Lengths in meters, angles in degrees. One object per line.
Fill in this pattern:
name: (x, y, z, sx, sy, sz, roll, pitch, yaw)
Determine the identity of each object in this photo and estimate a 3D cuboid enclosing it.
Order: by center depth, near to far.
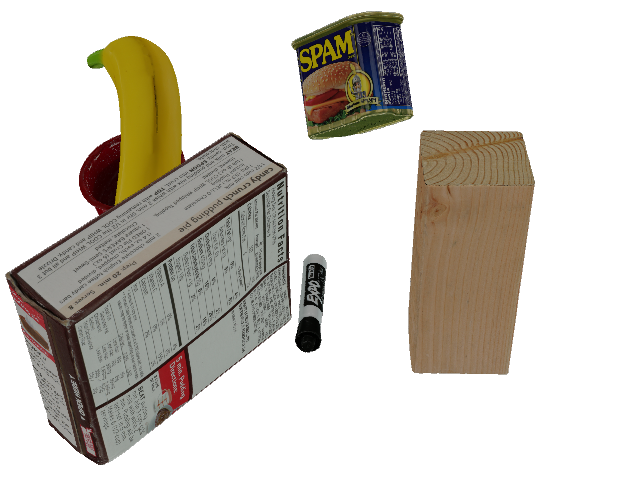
pudding box: (-0.061, 0.023, 0.423, 0.039, 0.090, 0.113, 31, 52, 29)
banana: (-0.108, -0.058, 0.639, 0.037, 0.198, 0.070, 11, -40, -29)
marker: (-0.007, 0.047, 0.808, 0.020, 0.020, 0.121, 0, 28, 3)
can of meat: (0.027, -0.134, 0.885, 0.057, 0.084, 0.102, -6, -4, -40)
wood block: (0.129, 0.014, 0.950, 0.091, 0.206, 0.090, 1, 35, 2)
mug: (-0.156, -0.046, 0.951, 0.093, 0.117, 0.081, -4, -38, 6)
